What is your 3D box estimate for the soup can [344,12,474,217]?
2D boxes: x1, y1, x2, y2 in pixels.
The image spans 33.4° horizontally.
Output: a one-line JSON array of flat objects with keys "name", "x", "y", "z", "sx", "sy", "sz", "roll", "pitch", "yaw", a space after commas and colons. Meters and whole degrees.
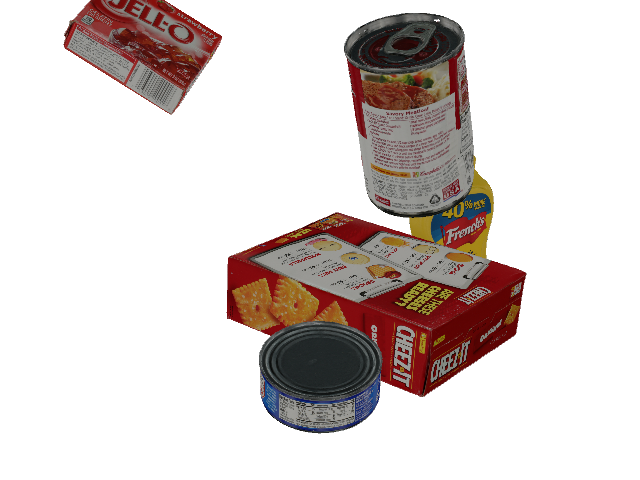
[{"name": "soup can", "x": 0.054, "y": -0.073, "z": 0.629, "sx": 0.068, "sy": 0.102, "sz": 0.068, "roll": -7, "pitch": 37, "yaw": 5}]

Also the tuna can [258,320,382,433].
[{"name": "tuna can", "x": 0.000, "y": 0.095, "z": 0.745, "sx": 0.086, "sy": 0.034, "sz": 0.086, "roll": 0, "pitch": 32, "yaw": 0}]

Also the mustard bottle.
[{"name": "mustard bottle", "x": 0.138, "y": -0.017, "z": 1.129, "sx": 0.096, "sy": 0.192, "sz": 0.058, "roll": -11, "pitch": 24, "yaw": -27}]

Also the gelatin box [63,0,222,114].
[{"name": "gelatin box", "x": -0.122, "y": -0.139, "z": 0.739, "sx": 0.089, "sy": 0.073, "sz": 0.030, "roll": 32, "pitch": -47, "yaw": -8}]

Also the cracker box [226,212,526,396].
[{"name": "cracker box", "x": 0.048, "y": 0.050, "z": 0.951, "sx": 0.214, "sy": 0.072, "sz": 0.163, "roll": 19, "pitch": 27, "yaw": 34}]
